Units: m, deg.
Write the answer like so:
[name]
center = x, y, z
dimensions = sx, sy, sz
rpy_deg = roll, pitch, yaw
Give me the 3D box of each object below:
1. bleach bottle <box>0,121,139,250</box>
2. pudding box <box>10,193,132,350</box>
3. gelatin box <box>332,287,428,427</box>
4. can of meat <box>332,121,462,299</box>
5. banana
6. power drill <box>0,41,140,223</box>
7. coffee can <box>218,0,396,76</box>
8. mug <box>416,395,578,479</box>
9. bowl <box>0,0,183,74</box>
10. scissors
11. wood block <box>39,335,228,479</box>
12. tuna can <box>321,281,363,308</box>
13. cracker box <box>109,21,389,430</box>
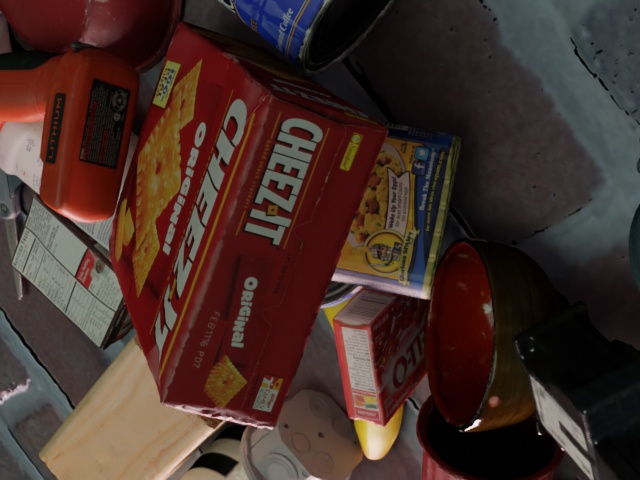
[bleach bottle]
center = -0.119, -0.009, 0.769
dimensions = 0.251, 0.068, 0.103
rpy_deg = 42, 150, 3
[pudding box]
center = -0.190, 0.020, 0.857
dimensions = 0.113, 0.039, 0.090
rpy_deg = 42, 133, 11
[gelatin box]
center = 0.045, 0.061, 0.670
dimensions = 0.030, 0.089, 0.073
rpy_deg = 8, 120, 31
[can of meat]
center = 0.033, -0.021, 0.623
dimensions = 0.084, 0.057, 0.102
rpy_deg = 11, 96, 8
[banana]
center = 0.021, 0.066, 0.731
dimensions = 0.070, 0.037, 0.198
rpy_deg = -4, 113, 59
[power drill]
center = -0.212, -0.063, 0.690
dimensions = 0.188, 0.057, 0.184
rpy_deg = 12, 93, 29
[coffee can]
center = -0.027, -0.172, 0.578
dimensions = 0.140, 0.102, 0.103
rpy_deg = 41, 132, 10
[mug]
center = 0.118, 0.148, 0.679
dimensions = 0.117, 0.093, 0.081
rpy_deg = -3, 126, -3
[bowl]
center = -0.170, -0.178, 0.714
dimensions = 0.162, 0.055, 0.162
rpy_deg = 18, 125, 27
[scissors]
center = -0.246, -0.033, 0.881
dimensions = 0.096, 0.016, 0.202
rpy_deg = 7, 119, 34
[wood block]
center = -0.131, 0.136, 0.844
dimensions = 0.090, 0.090, 0.206
rpy_deg = 48, 134, 4
[tuna can]
center = -0.004, 0.001, 0.679
dimensions = 0.086, 0.033, 0.086
rpy_deg = -1, 83, 8
[cracker box]
center = -0.055, -0.021, 0.596
dimensions = 0.164, 0.072, 0.214
rpy_deg = -70, 23, 13
